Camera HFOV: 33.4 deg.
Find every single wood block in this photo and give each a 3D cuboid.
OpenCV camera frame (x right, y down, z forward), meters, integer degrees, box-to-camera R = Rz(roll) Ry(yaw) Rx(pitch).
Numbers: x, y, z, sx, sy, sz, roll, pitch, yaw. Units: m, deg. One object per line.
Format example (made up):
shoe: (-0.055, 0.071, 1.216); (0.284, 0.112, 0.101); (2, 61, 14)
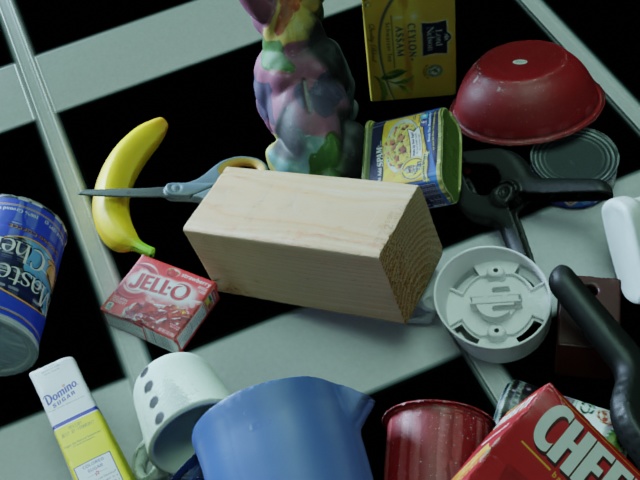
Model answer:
wood block: (-0.006, 0.001, 0.971); (0.206, 0.090, 0.090); (8, 51, 32)

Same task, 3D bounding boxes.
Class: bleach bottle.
bleach bottle: (0.389, -0.019, 0.959); (0.250, 0.068, 0.102); (-15, 93, -6)

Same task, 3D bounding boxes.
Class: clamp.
clamp: (0.193, -0.044, 1.023); (0.120, 0.039, 0.172); (-42, 55, 2)
clamp: (0.259, 0.111, 0.847); (0.164, 0.036, 0.210); (16, 49, -9)

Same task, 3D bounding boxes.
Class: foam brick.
foam brick: (0.233, 0.076, 0.928); (0.053, 0.051, 0.078); (4, 51, 11)

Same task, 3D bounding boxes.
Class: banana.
banana: (-0.200, -0.055, 1.114); (0.069, 0.037, 0.198); (6, 51, -9)

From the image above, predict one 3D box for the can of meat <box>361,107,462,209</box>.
can of meat: (0.091, -0.076, 1.046); (0.084, 0.057, 0.102); (-11, 58, 27)

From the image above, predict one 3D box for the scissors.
scissors: (-0.138, -0.061, 1.097); (0.202, 0.016, 0.096); (10, 44, 2)

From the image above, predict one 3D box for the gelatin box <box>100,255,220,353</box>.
gelatin box: (-0.151, 0.060, 1.012); (0.089, 0.030, 0.073); (20, 56, 23)

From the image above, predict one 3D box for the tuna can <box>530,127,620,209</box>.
tuna can: (0.252, -0.072, 1.059); (0.086, 0.034, 0.086); (-4, 50, 5)

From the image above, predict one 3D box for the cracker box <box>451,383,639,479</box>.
cracker box: (0.151, 0.226, 0.737); (0.164, 0.072, 0.213); (46, 51, 7)

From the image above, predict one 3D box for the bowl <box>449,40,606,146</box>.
bowl: (0.210, -0.161, 1.100); (0.162, 0.055, 0.162); (-9, 35, 6)

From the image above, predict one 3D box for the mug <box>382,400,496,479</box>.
mug: (0.102, 0.186, 0.842); (0.117, 0.093, 0.081); (23, 54, -21)

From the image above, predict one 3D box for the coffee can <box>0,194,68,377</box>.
coffee can: (-0.301, 0.042, 1.002); (0.103, 0.103, 0.140); (-2, 50, 7)

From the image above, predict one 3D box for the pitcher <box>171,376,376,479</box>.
pitcher: (-0.017, 0.238, 0.787); (0.144, 0.149, 0.243); (2, 51, -27)

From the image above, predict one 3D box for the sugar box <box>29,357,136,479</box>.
sugar box: (-0.179, 0.187, 0.871); (0.048, 0.093, 0.176); (-23, 52, -13)
